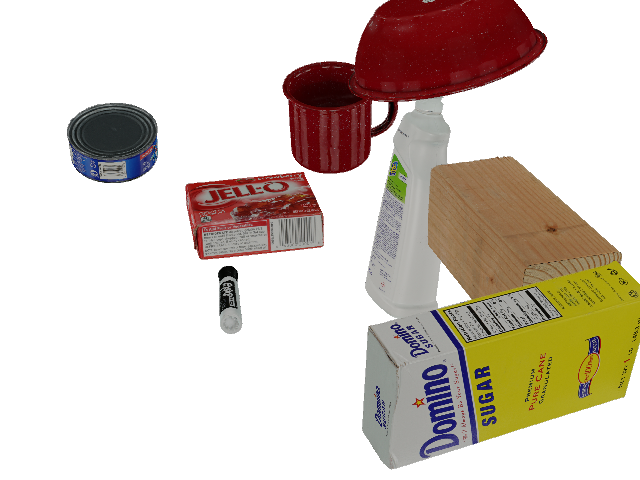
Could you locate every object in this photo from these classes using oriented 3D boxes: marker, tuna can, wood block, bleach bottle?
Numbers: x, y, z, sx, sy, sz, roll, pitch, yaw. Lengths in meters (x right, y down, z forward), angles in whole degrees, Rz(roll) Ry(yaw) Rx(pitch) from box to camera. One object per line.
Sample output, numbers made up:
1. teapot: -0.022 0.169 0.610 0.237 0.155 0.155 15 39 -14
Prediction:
1. marker: -0.081 0.050 0.950 0.020 0.020 0.121 0 19 -6
2. tuna can: -0.200 -0.094 1.031 0.086 0.034 0.086 2 44 -2
3. wood block: 0.177 0.007 0.973 0.090 0.090 0.206 -8 29 -14
4. bleach bottle: 0.109 -0.043 1.225 0.068 0.251 0.103 -1 22 -23

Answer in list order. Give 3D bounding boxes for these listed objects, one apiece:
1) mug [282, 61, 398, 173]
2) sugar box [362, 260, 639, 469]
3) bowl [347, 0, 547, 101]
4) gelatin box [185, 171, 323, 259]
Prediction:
1. mug: 0.021 -0.124 1.071 0.117 0.081 0.093 -13 40 -14
2. sugar box: 0.115 0.077 0.665 0.176 0.093 0.048 -16 41 -19
3. bowl: 0.094 -0.165 0.844 0.162 0.055 0.162 -14 24 6
4. gelatin box: -0.048 -0.019 0.749 0.089 0.030 0.073 -6 27 -9
